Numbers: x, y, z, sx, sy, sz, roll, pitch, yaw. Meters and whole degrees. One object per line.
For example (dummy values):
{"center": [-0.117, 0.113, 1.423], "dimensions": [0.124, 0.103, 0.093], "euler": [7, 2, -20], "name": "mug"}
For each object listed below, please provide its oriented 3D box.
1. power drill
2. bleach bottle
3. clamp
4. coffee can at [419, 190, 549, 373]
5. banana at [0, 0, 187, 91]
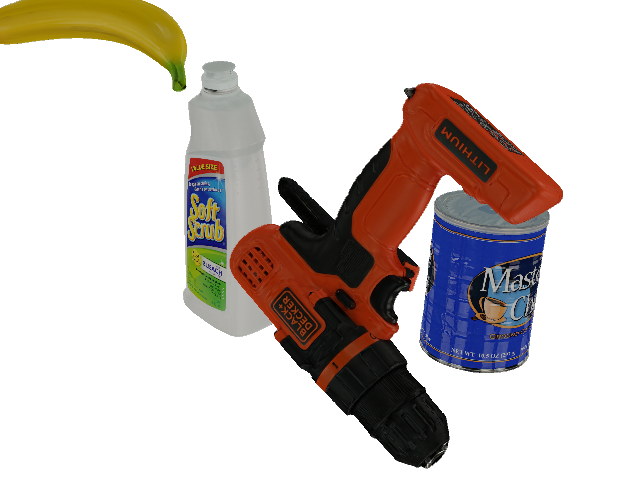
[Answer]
{"center": [0.053, 0.016, 0.636], "dimensions": [0.184, 0.188, 0.057], "euler": [47, 18, 18], "name": "power drill"}
{"center": [-0.088, -0.041, 0.967], "dimensions": [0.068, 0.251, 0.103], "euler": [-23, 36, -33], "name": "bleach bottle"}
{"center": [0.005, 0.007, 1.180], "dimensions": [0.210, 0.036, 0.164], "euler": [27, 36, 17], "name": "clamp"}
{"center": [0.148, 0.035, 0.977], "dimensions": [0.103, 0.140, 0.103], "euler": [3, 21, -2], "name": "coffee can"}
{"center": [-0.184, -0.171, 0.859], "dimensions": [0.198, 0.069, 0.037], "euler": [15, -39, 18], "name": "banana"}
